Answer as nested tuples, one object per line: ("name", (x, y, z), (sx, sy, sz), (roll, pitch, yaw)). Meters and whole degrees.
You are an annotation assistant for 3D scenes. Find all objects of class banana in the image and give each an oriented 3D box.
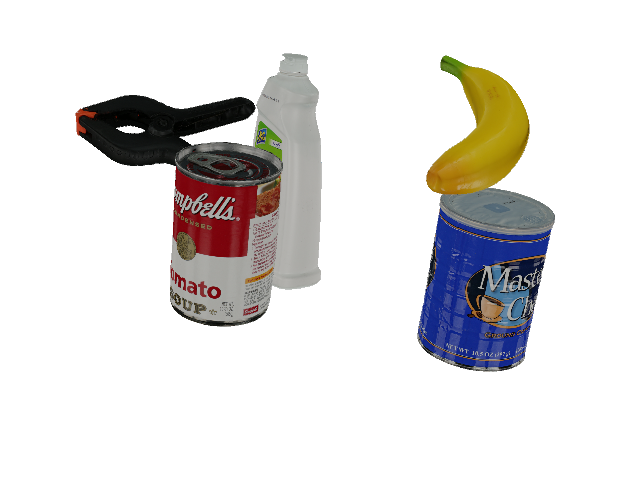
("banana", (0.114, -0.077, 0.757), (0.069, 0.037, 0.197), (7, 31, 5))

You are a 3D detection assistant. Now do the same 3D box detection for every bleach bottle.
("bleach bottle", (-0.036, -0.079, 1.190), (0.067, 0.251, 0.103), (-9, 24, -40))

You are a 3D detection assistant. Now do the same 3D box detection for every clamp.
("clamp", (-0.143, -0.107, 1.019), (0.171, 0.120, 0.039), (17, -45, -1))

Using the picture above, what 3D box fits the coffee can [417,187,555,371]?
("coffee can", (0.149, 0.034, 0.975), (0.103, 0.140, 0.103), (6, 22, -3))

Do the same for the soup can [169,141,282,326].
("soup can", (-0.062, -0.004, 0.689), (0.068, 0.102, 0.068), (5, 25, -3))
